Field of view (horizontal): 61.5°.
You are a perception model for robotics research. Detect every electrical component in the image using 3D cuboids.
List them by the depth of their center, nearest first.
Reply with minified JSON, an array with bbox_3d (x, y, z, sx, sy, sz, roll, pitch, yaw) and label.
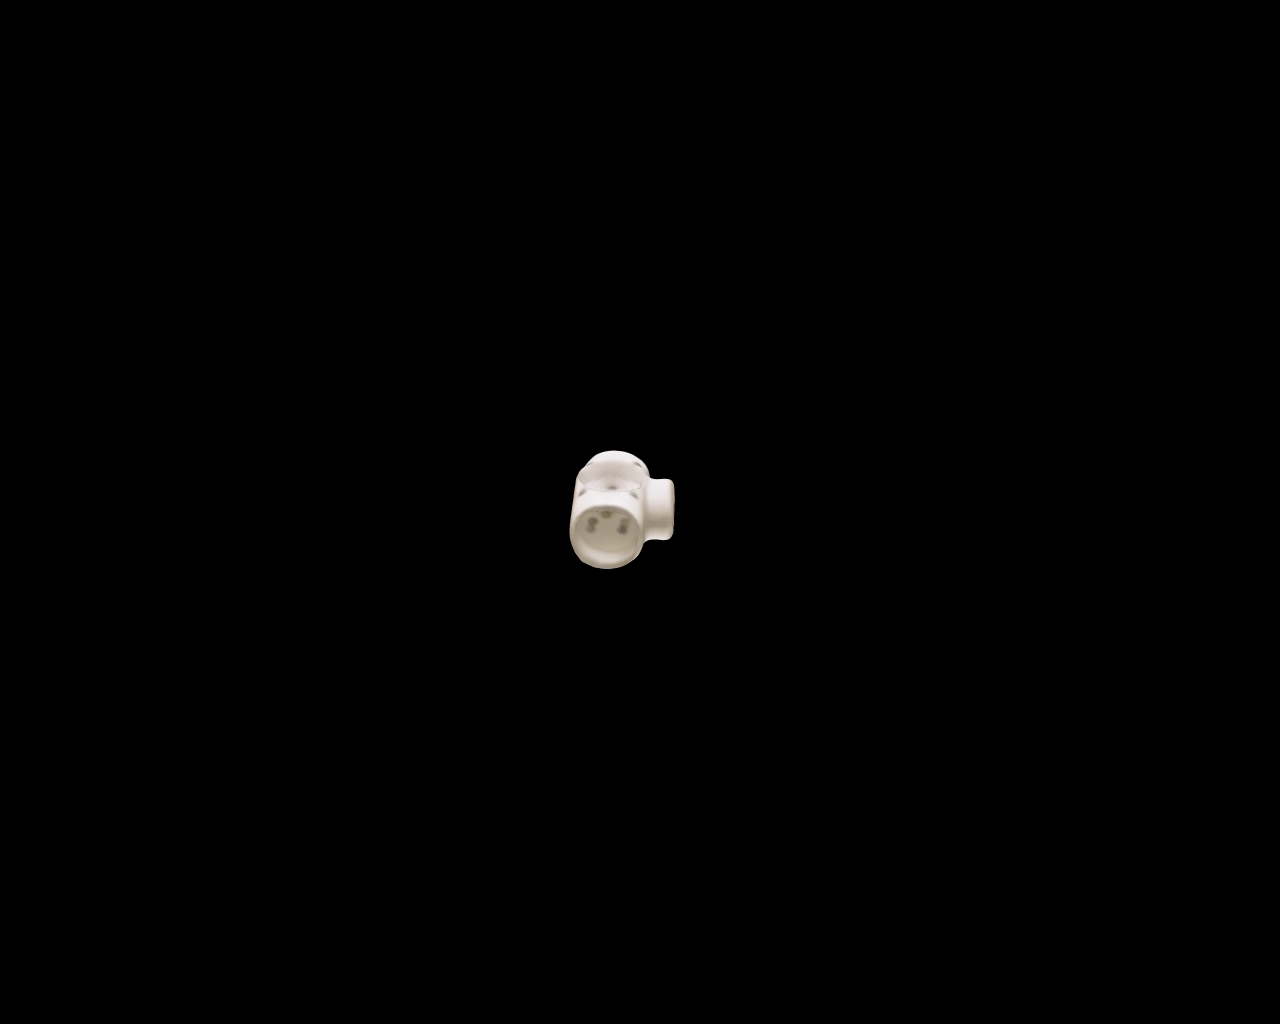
[{"bbox_3d":[0.001,-0.003,0.650,0.079,0.044,0.077,2,27,3],"label":"electrical component"}]
